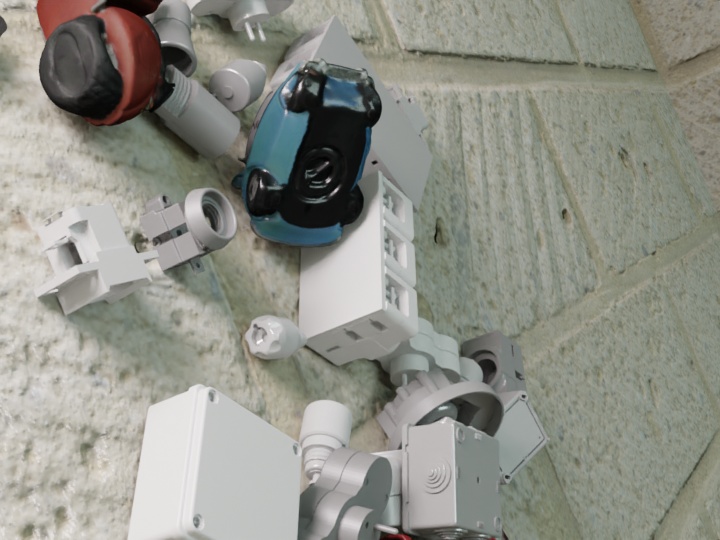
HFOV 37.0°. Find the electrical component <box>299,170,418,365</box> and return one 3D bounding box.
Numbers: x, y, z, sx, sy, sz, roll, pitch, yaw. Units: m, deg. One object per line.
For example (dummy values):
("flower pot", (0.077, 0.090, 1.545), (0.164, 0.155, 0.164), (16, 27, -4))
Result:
("electrical component", (0.000, 0.000, 0.961), (0.062, 0.089, 0.150), (38, 39, -42))

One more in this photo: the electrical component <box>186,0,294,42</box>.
("electrical component", (-0.107, -0.246, 0.997), (0.138, 0.052, 0.073), (-17, 85, -62))

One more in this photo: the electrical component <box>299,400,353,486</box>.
("electrical component", (-0.029, 0.140, 0.860), (0.040, 0.040, 0.078), (47, 34, -32))

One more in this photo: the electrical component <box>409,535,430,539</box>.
("electrical component", (0.063, 0.223, 0.953), (0.043, 0.043, 0.081), (15, 57, -56))

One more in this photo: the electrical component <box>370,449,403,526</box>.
("electrical component", (0.024, 0.181, 0.898), (0.095, 0.054, 0.059), (10, 71, -57))

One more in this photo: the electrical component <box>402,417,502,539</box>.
("electrical component", (0.077, 0.175, 0.884), (0.100, 0.048, 0.099), (29, 55, -51))

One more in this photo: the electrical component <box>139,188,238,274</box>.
("electrical component", (-0.126, -0.032, 0.805), (0.048, 0.055, 0.066), (-24, 91, -62))

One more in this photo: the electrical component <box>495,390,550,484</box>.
("electrical component", (0.139, 0.165, 1.082), (0.096, 0.061, 0.061), (-35, 101, -37))

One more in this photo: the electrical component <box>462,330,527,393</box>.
("electrical component", (0.144, 0.117, 1.161), (0.056, 0.050, 0.089), (35, 42, -44))

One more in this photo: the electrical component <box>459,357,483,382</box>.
("electrical component", (0.099, 0.121, 1.093), (0.040, 0.040, 0.078), (59, 29, -14))

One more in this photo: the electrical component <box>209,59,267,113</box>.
("electrical component", (-0.104, -0.168, 0.959), (0.040, 0.040, 0.078), (59, 29, -13))

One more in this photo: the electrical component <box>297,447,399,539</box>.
("electrical component", (-0.009, 0.191, 0.789), (0.138, 0.074, 0.052), (-49, 137, -45))

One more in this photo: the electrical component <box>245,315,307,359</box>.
("electrical component", (-0.064, 0.055, 0.870), (0.061, 0.035, 0.035), (11, 60, -60))

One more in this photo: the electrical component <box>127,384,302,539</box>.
("electrical component", (-0.094, 0.150, 0.725), (0.109, 0.056, 0.108), (41, 38, -39))

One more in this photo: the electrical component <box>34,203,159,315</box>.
("electrical component", (-0.178, -0.010, 0.715), (0.081, 0.042, 0.063), (-16, 82, -62))

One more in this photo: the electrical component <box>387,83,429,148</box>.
("electrical component", (0.045, -0.167, 1.211), (0.081, 0.042, 0.064), (64, 25, -7))

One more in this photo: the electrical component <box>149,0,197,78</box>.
("electrical component", (-0.157, -0.192, 0.887), (0.044, 0.044, 0.065), (37, 36, -43))

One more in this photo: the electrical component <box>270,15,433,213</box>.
("electrical component", (-0.008, -0.146, 1.085), (0.186, 0.060, 0.105), (52, 32, -25))

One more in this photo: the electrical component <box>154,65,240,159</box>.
("electrical component", (-0.139, -0.130, 0.866), (0.081, 0.043, 0.043), (41, 38, -39))

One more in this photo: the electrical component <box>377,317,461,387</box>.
("electrical component", (0.046, 0.087, 1.014), (0.138, 0.052, 0.073), (36, 41, -43))
